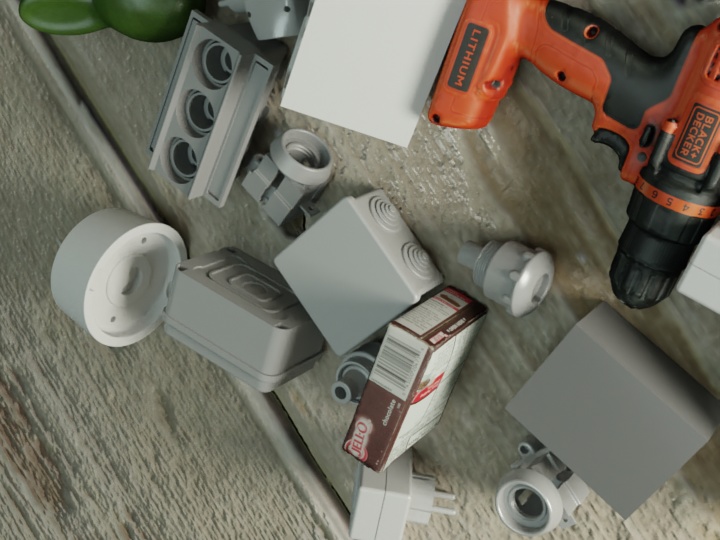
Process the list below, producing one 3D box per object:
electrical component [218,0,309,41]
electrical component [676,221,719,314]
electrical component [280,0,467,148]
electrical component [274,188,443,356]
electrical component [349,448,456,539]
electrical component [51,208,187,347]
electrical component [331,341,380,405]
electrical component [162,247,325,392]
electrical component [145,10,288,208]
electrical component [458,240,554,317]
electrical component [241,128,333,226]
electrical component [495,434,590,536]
[{"bbox_3d":[-0.071,-0.202,0.760,0.079,0.043,0.077,1,106,33],"label":"electrical component"},{"bbox_3d":[0.227,-0.017,0.615,0.047,0.066,0.076,32,120,21],"label":"electrical component"},{"bbox_3d":[0.015,-0.169,0.689,0.089,0.061,0.150,17,119,-9],"label":"electrical component"},{"bbox_3d":[0.000,0.000,0.778,0.100,0.048,0.099,-39,83,36],"label":"electrical component"},{"bbox_3d":[0.034,0.170,0.808,0.077,0.065,0.047,10,114,-1],"label":"electrical component"},{"bbox_3d":[-0.201,0.001,0.877,0.060,0.108,0.108,27,119,30],"label":"electrical component"},{"bbox_3d":[0.003,0.080,0.795,0.043,0.062,0.043,11,111,31],"label":"electrical component"},{"bbox_3d":[-0.087,0.037,0.830,0.113,0.078,0.057,28,117,23],"label":"electrical component"},{"bbox_3d":[-0.104,-0.120,0.797,0.079,0.063,0.121,37,122,18],"label":"electrical component"},{"bbox_3d":[0.095,0.000,0.720,0.062,0.048,0.048,28,119,31],"label":"electrical component"},{"bbox_3d":[-0.050,-0.071,0.791,0.066,0.048,0.055,48,132,11],"label":"electrical component"},{"bbox_3d":[0.124,0.153,0.745,0.048,0.055,0.066,-34,86,36],"label":"electrical component"}]
